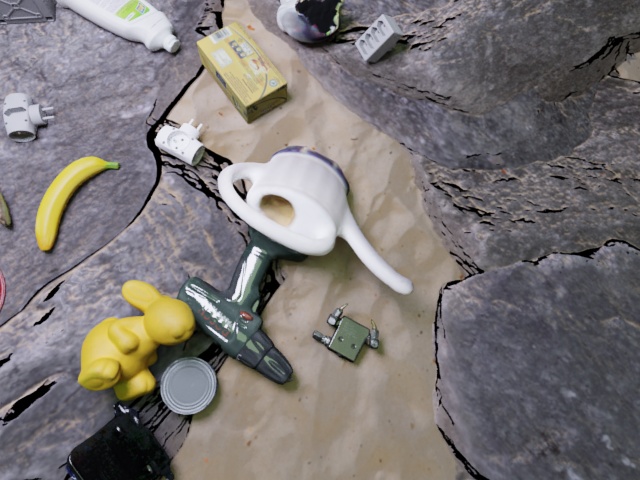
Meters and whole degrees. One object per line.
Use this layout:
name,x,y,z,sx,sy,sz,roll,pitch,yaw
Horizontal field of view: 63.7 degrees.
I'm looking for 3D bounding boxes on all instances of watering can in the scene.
watering can,0.003,-0.043,0.853,0.347,0.102,0.229,27,36,-6

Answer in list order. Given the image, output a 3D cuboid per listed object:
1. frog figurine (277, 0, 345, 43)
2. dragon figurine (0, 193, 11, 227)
frog figurine,-0.031,-0.472,1.046,0.138,0.120,0.162,-39,44,-7
dragon figurine,-0.648,-0.208,0.821,0.413,0.238,0.123,44,70,11
